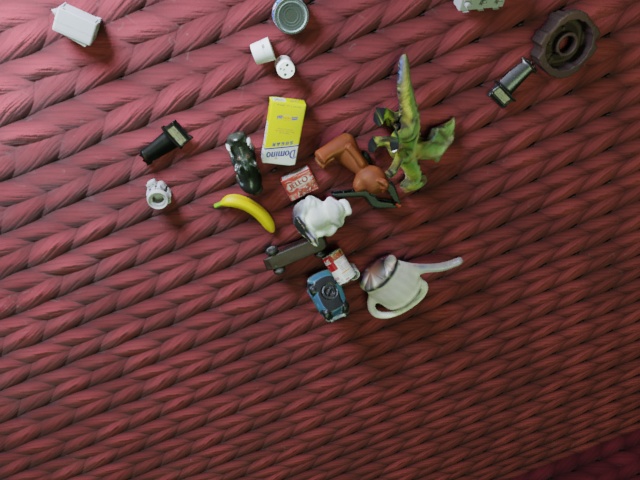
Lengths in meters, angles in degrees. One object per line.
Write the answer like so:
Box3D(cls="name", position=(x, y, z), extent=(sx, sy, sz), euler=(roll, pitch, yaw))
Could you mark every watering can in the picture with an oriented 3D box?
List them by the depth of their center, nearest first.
Box3D(cls="watering can", position=(0.276, 0.123, 1.668), extent=(0.344, 0.106, 0.222), euler=(-43, 120, 16))

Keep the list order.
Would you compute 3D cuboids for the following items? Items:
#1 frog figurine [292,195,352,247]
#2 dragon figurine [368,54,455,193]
Box3D(cls="frog figurine", position=(0.005, -0.075, 1.490), extent=(0.161, 0.122, 0.136), euler=(-40, 99, -15))
Box3D(cls="dragon figurine", position=(0.274, -0.302, 1.429), extent=(0.244, 0.124, 0.401), euler=(-8, 127, -29))
